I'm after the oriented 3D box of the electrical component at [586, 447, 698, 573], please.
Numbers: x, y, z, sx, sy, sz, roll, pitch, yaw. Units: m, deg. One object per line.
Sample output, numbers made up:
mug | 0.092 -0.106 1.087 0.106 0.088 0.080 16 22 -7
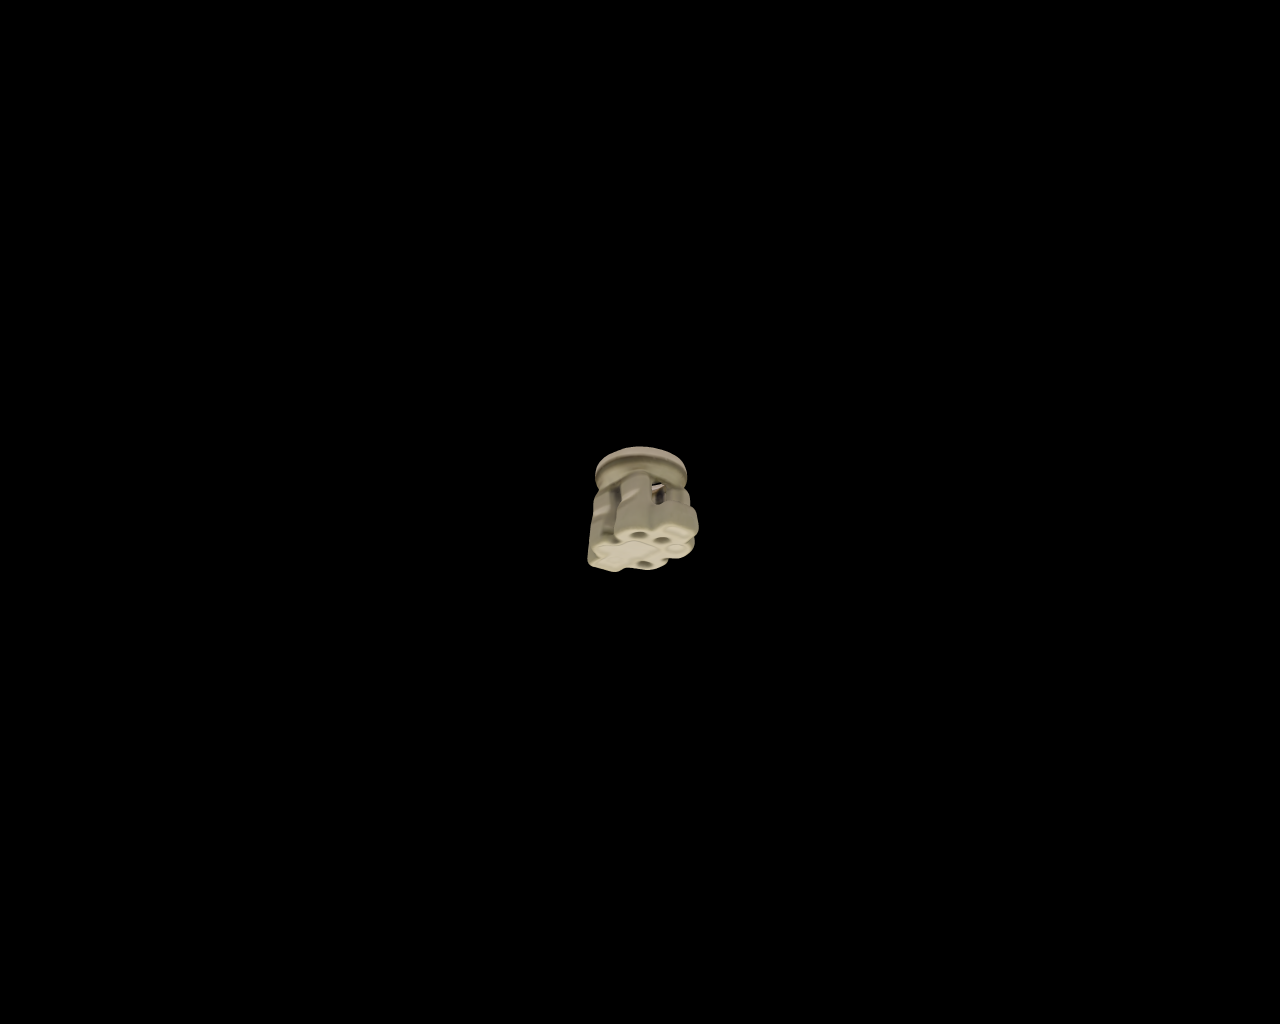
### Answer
electrical component | 0.001 -0.003 0.650 0.058 0.057 0.078 21 -33 -36
